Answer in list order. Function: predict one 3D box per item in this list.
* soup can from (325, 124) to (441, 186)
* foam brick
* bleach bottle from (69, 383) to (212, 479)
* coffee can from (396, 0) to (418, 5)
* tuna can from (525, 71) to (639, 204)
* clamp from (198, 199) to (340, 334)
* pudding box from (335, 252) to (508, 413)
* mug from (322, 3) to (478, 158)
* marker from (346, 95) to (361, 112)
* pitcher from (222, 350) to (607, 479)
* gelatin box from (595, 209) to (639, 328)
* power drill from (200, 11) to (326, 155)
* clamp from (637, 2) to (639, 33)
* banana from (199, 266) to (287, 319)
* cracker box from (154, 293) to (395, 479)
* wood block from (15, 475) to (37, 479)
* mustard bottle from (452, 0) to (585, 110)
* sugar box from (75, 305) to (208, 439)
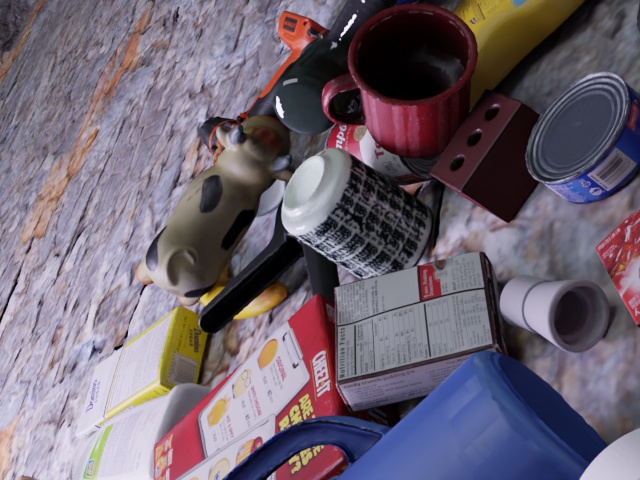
[{"bbox_3d":[0.060,-0.078,0.893,0.102,0.068,0.068,-7,56,56],"label":"soup can"},{"bbox_3d":[0.129,-0.062,0.774,0.078,0.051,0.053,-56,27,4],"label":"foam brick"},{"bbox_3d":[-0.177,0.200,1.014,0.251,0.068,0.102,-21,44,54],"label":"bleach bottle"},{"bbox_3d":[0.098,-0.286,1.007,0.141,0.102,0.102,-15,49,54],"label":"coffee can"},{"bbox_3d":[0.180,-0.067,0.711,0.086,0.033,0.086,-41,31,31],"label":"tuna can"},{"bbox_3d":[-0.006,0.001,0.943,0.165,0.036,0.210,5,57,46],"label":"clamp"},{"bbox_3d":[0.066,0.061,0.718,0.114,0.039,0.090,-16,43,16],"label":"pudding box"},{"bbox_3d":[0.059,-0.111,0.796,0.117,0.081,0.093,-15,61,0],"label":"mug"},{"bbox_3d":[0.028,-0.122,1.048,0.020,0.020,0.121,-26,41,47],"label":"marker"},{"bbox_3d":[0.039,0.171,0.588,0.243,0.149,0.145,-48,27,13],"label":"pitcher"},{"bbox_3d":[0.205,0.003,0.599,0.089,0.030,0.073,-46,29,23],"label":"gelatin box"},{"bbox_3d":[-0.059,-0.164,1.203,0.188,0.057,0.185,-59,30,4],"label":"power drill"},{"bbox_3d":[0.238,-0.175,0.721,0.120,0.039,0.171,-33,36,45],"label":"clamp"},{"bbox_3d":[-0.089,0.043,1.054,0.069,0.037,0.198,-58,27,2],"label":"banana"},{"bbox_3d":[-0.038,0.170,0.795,0.214,0.072,0.164,-44,32,25],"label":"cracker box"},{"bbox_3d":[-0.288,0.345,1.019,0.090,0.090,0.206,-40,31,32],"label":"wood block"},{"bbox_3d":[0.163,-0.193,0.846,0.192,0.058,0.096,-43,27,28],"label":"mustard bottle"},{"bbox_3d":[-0.184,0.145,1.102,0.177,0.048,0.093,-37,33,44],"label":"sugar box"}]
